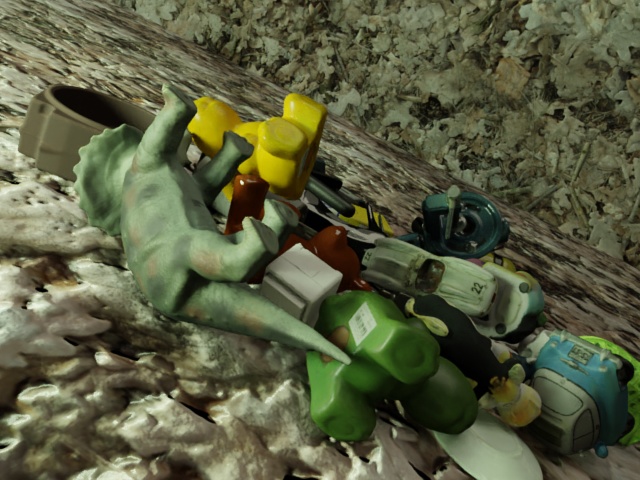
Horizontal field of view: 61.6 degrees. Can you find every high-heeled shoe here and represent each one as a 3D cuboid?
[{"bbox_3d":[-0.002,-0.003,0.856,0.249,0.086,0.145,2,59,-9],"label":"high-heeled shoe"}]

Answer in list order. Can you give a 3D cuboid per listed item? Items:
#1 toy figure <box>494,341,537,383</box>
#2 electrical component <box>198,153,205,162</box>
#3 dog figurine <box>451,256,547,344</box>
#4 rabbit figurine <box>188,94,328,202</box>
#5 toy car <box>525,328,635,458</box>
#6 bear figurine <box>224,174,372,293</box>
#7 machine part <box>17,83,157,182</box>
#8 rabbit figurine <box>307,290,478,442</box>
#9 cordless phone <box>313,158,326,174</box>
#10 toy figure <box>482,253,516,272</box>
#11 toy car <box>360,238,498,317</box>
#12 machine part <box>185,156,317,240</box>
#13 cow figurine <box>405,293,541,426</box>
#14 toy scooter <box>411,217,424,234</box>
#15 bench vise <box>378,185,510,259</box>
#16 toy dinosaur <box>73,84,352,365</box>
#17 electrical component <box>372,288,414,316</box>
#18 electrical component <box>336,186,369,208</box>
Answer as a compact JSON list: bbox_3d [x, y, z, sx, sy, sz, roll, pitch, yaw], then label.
[{"bbox_3d":[0.198,0.147,0.673,0.154,0.057,0.064,22,0,-3],"label":"toy figure"},{"bbox_3d":[-0.145,-0.110,0.925,0.134,0.058,0.115,35,18,26],"label":"electrical component"},{"bbox_3d":[0.278,0.091,0.840,0.192,0.108,0.219,14,3,39],"label":"dog figurine"},{"bbox_3d":[-0.091,-0.127,0.707,0.173,0.162,0.122,20,54,1],"label":"rabbit figurine"},{"bbox_3d":[0.280,0.183,0.599,0.103,0.161,0.109,-38,44,-23],"label":"toy car"},{"bbox_3d":[-0.017,0.006,0.673,0.196,0.131,0.120,6,25,-33],"label":"bear figurine"},{"bbox_3d":[-0.300,-0.143,0.766,0.201,0.087,0.201,18,20,-18],"label":"machine part"},{"bbox_3d":[0.071,0.130,0.517,0.170,0.121,0.159,35,5,-24],"label":"rabbit figurine"},{"bbox_3d":[-0.090,-0.162,1.106,0.146,0.088,0.184,11,19,-37],"label":"cordless phone"},{"bbox_3d":[0.276,0.046,1.004,0.180,0.089,0.082,31,26,7],"label":"toy figure"},{"bbox_3d":[0.148,0.051,0.760,0.202,0.073,0.056,19,-10,32],"label":"toy car"},{"bbox_3d":[-0.108,-0.059,0.805,0.243,0.079,0.079,29,18,13],"label":"machine part"},{"bbox_3d":[0.163,0.124,0.576,0.168,0.068,0.098,42,0,31],"label":"cow figurine"},{"bbox_3d":[0.298,0.003,1.180,0.135,0.075,0.184,13,18,-37],"label":"toy scooter"},{"bbox_3d":[0.194,-0.021,0.868,0.224,0.129,0.240,-2,-21,14],"label":"bench vise"},{"bbox_3d":[-0.133,-0.004,0.530,0.131,0.192,0.405,21,32,-48],"label":"toy dinosaur"},{"bbox_3d":[0.113,0.098,0.727,0.102,0.045,0.078,24,-10,-13],"label":"electrical component"},{"bbox_3d":[0.035,-0.086,1.109,0.119,0.047,0.075,32,19,20],"label":"electrical component"}]
